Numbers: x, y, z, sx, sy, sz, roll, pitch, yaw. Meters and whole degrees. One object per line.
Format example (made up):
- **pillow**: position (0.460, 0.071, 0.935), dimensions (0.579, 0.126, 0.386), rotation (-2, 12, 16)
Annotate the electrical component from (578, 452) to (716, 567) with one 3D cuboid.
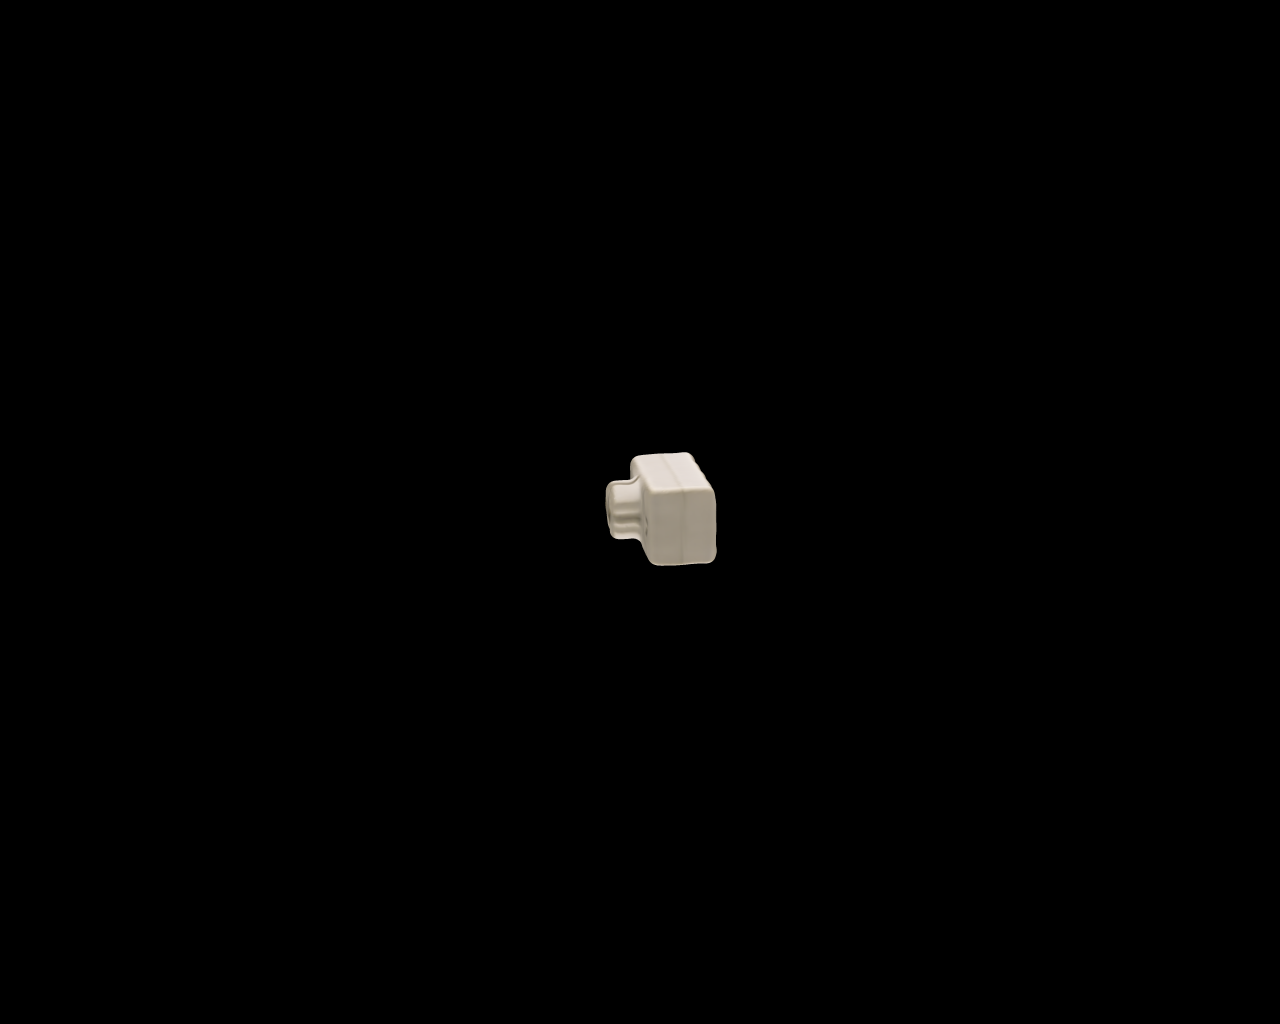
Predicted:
- **electrical component**: position (0.001, -0.003, 0.650), dimensions (0.076, 0.047, 0.083), rotation (-2, 18, -7)
